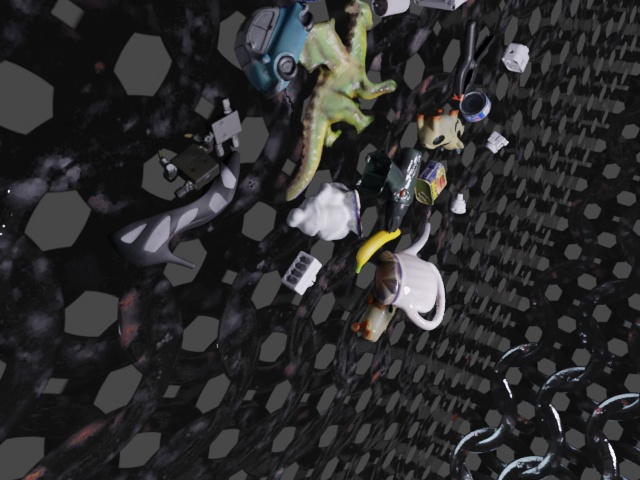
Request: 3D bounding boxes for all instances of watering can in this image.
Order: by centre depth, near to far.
[{"bbox_3d":[0.257,0.083,1.469,0.223,0.102,0.355,16,56,-27],"label":"watering can"}]

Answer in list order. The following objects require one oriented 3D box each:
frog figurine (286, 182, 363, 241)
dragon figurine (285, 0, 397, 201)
[{"bbox_3d":[0.003,-0.056,1.121,0.160,0.125,0.134,-10,136,-7],"label":"frog figurine"},{"bbox_3d":[0.001,-0.296,0.982,0.239,0.122,0.415,48,69,-34],"label":"dragon figurine"}]
